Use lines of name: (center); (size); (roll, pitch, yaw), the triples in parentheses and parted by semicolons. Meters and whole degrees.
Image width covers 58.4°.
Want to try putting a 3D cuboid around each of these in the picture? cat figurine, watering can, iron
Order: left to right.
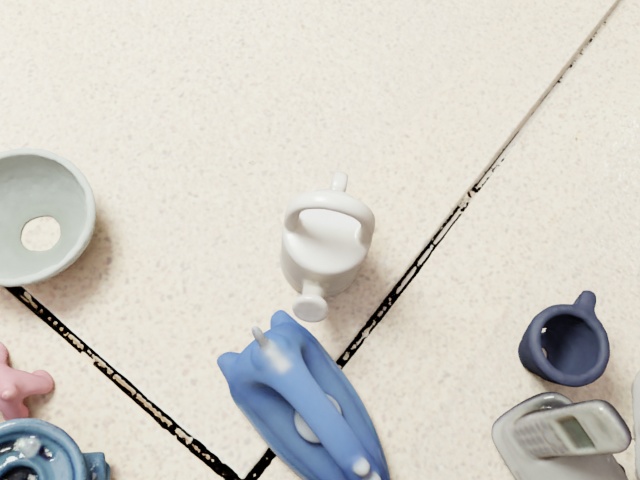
cat figurine: (-0.362, 0.137, 0.595); (0.127, 0.118, 0.067); (28, 72, 5)
iron: (0.003, 0.191, 0.597); (0.119, 0.141, 0.258); (-38, 79, -15)
watering can: (0.008, 0.003, 0.632); (0.101, 0.194, 0.173); (-8, 73, -7)

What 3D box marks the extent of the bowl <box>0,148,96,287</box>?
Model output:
bowl: (-0.339, -0.018, 0.671); (0.167, 0.075, 0.167); (2, 72, -5)

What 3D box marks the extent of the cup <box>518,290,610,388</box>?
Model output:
cup: (0.277, 0.116, 0.671); (0.091, 0.095, 0.118); (30, 72, 5)

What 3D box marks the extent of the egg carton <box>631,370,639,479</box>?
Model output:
egg carton: (0.414, 0.224, 0.661); (0.107, 0.069, 0.150); (7, 71, -3)

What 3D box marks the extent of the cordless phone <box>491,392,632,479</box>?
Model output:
cordless phone: (0.269, 0.228, 0.586); (0.094, 0.185, 0.147); (-33, 77, -14)

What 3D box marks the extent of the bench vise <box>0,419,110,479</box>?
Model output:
bench vise: (-0.316, 0.237, 0.512); (0.207, 0.220, 0.121); (-19, 74, -11)
